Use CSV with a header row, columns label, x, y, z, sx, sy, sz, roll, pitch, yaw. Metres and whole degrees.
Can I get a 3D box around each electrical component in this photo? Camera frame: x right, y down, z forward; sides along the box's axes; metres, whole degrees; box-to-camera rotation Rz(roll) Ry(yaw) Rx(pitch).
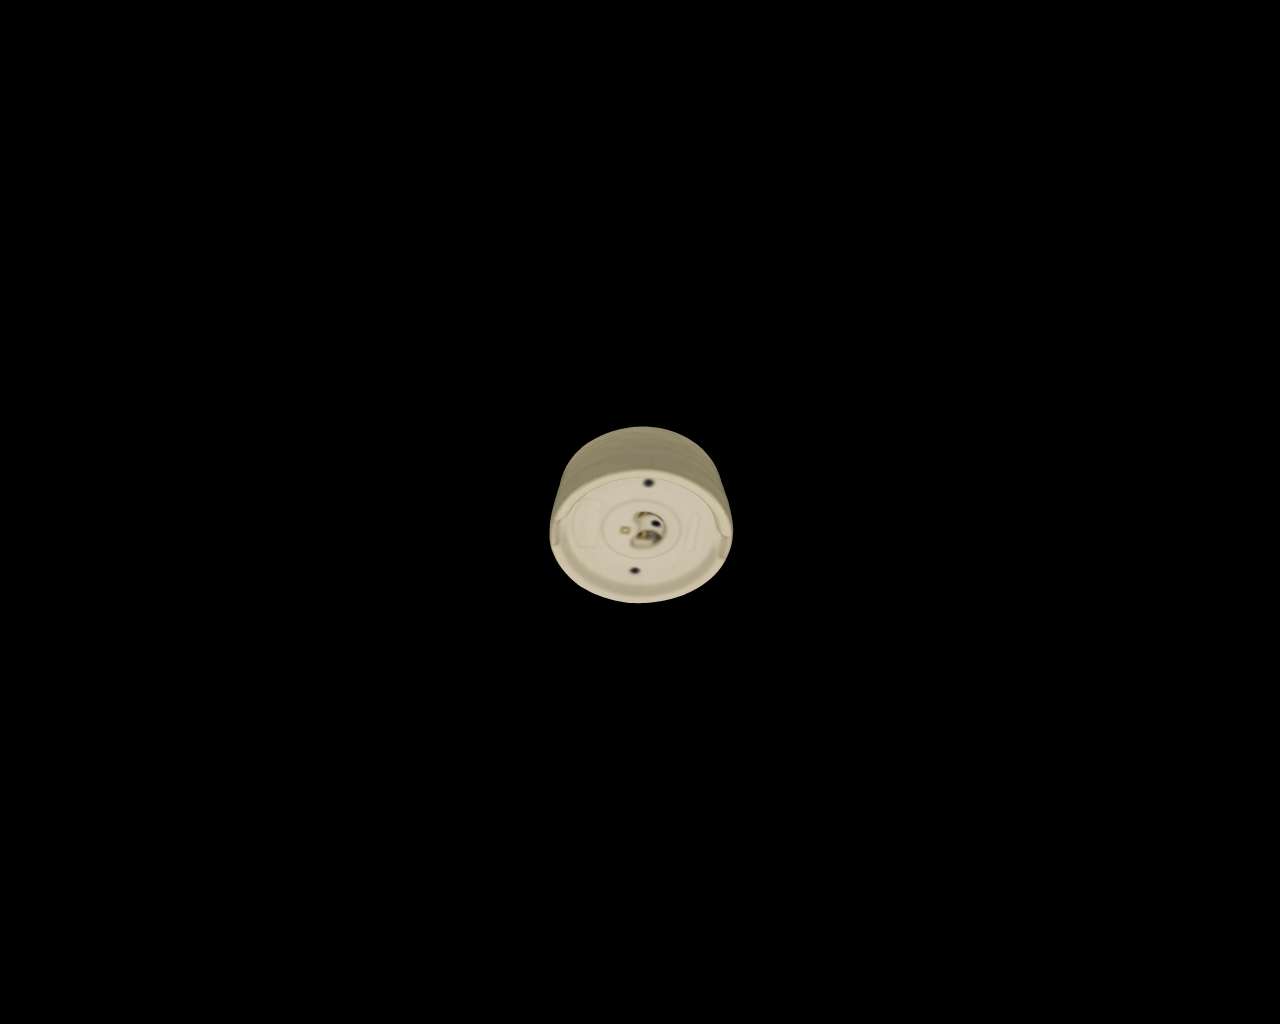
label,x,y,z,sx,sy,sz,roll,pitch,yaw
electrical component,0.001,-0.003,0.650,0.108,0.108,0.060,0,41,0
